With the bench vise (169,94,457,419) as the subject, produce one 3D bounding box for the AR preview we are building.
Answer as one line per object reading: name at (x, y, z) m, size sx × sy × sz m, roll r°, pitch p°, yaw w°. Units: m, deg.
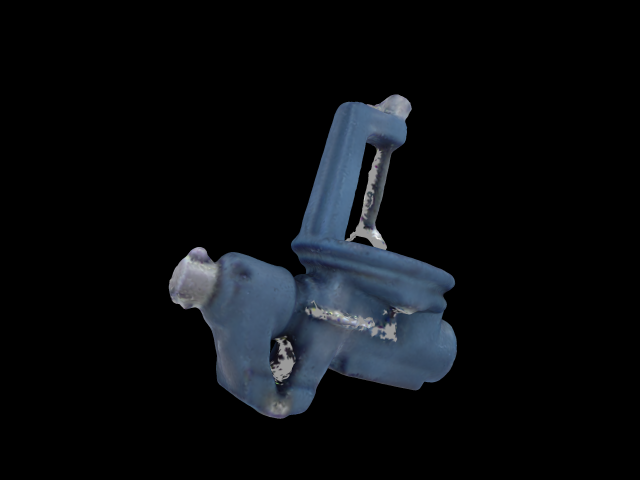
bench vise at (0.012, 0.001, 0.392) m, size 0.121 × 0.220 × 0.208 m, roll 0°, pitch 0°, yaw 44°
